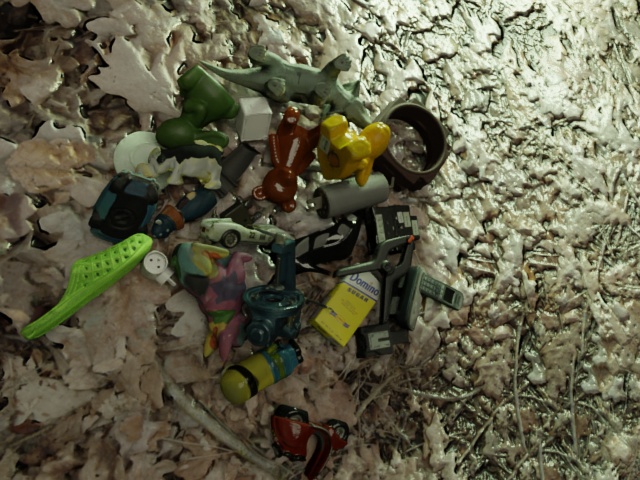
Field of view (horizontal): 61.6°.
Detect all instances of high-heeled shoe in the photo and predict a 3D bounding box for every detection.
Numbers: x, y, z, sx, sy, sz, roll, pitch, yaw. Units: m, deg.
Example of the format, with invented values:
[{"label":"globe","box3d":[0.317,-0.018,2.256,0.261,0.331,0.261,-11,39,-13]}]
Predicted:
[{"label":"high-heeled shoe","box3d":[-0.003,-0.004,1.221,0.145,0.086,0.249,19,44,17]}]

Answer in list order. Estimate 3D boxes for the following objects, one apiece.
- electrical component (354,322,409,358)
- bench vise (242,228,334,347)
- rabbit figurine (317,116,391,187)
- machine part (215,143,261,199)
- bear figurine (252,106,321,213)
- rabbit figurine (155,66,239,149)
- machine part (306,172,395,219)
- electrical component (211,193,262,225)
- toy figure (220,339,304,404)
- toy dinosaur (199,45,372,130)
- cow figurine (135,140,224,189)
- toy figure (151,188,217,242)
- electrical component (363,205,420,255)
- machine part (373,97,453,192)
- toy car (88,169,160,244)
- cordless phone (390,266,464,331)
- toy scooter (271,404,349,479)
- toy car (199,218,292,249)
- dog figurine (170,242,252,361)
[{"label":"electrical component","box3d":[0.139,0.225,1.225,0.119,0.048,0.074,-8,83,-25]},{"label":"bench vise","box3d":[-0.074,0.095,1.065,0.223,0.129,0.240,-24,123,-57]},{"label":"rabbit figurine","box3d":[0.087,-0.192,1.171,0.173,0.162,0.122,-32,57,-31]},{"label":"machine part","box3d":[-0.192,-0.160,1.172,0.084,0.039,0.139,43,67,-4]},{"label":"bear figurine","box3d":[-0.068,-0.170,1.180,0.120,0.132,0.196,25,64,-18]},{"label":"rabbit figurine","box3d":[-0.265,-0.250,1.136,0.159,0.121,0.170,42,82,-19]},{"label":"machine part","box3d":[0.074,-0.104,1.253,0.243,0.079,0.079,-17,86,-27]},{"label":"electrical component","box3d":[-0.183,-0.051,1.151,0.102,0.045,0.078,-45,126,-22]},{"label":"toy figure","box3d":[-0.117,0.261,1.084,0.180,0.089,0.082,-22,81,-24]},{"label":"toy dinosaur","box3d":[-0.057,-0.351,1.218,0.405,0.192,0.131,13,84,-4]},{"label":"cow figurine","box3d":[-0.282,-0.157,1.081,0.167,0.068,0.098,6,101,-18]},{"label":"toy figure","box3d":[-0.282,-0.053,1.097,0.154,0.058,0.064,-36,113,-28]},{"label":"electrical component","box3d":[0.175,-0.023,1.289,0.134,0.058,0.115,-1,82,-23]},{"label":"machine part","box3d":[0.217,-0.238,1.339,0.201,0.087,0.201,42,65,-10]},{"label":"toy car","box3d":[-0.374,-0.076,1.033,0.109,0.161,0.103,16,31,-30]},{"label":"cordless phone","box3d":[0.257,0.155,1.275,0.184,0.089,0.146,24,70,-22]},{"label":"toy scooter","box3d":[-0.029,0.420,1.098,0.184,0.075,0.135,25,71,-22]},{"label":"toy car","box3d":[-0.149,-0.012,1.108,0.201,0.074,0.056,4,99,-39]},{"label":"dog figurine","box3d":[-0.212,0.123,1.057,0.191,0.109,0.219,14,77,-42]}]
